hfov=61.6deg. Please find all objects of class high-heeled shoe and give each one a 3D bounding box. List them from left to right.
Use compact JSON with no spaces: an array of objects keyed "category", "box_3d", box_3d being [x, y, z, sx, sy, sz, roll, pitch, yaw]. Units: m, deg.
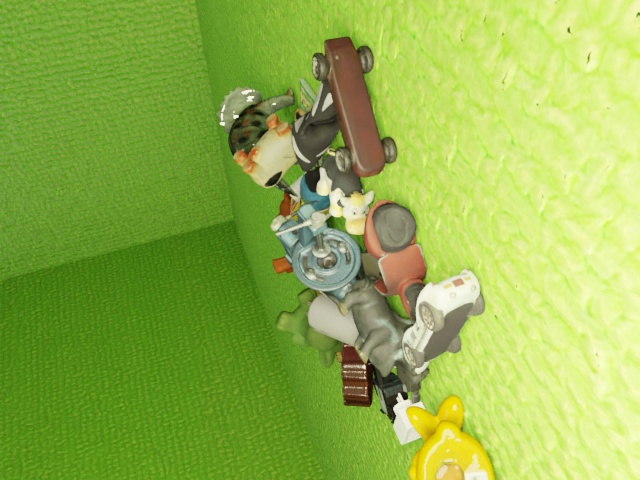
[{"category":"high-heeled shoe","box_3d":[0.011,-0.183,0.923,0.248,0.086,0.145,102,158,-44]}]

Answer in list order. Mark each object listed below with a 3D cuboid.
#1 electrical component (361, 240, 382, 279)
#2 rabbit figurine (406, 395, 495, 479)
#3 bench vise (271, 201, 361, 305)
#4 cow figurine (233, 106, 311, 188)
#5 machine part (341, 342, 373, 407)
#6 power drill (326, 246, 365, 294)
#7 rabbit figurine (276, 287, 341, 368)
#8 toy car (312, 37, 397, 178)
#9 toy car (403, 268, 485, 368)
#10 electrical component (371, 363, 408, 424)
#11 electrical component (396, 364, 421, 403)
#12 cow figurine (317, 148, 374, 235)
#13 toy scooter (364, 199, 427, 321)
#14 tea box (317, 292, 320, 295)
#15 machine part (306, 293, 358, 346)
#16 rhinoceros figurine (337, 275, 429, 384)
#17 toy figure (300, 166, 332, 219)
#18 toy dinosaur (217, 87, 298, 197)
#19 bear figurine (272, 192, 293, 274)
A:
[{"category":"electrical component","box_3d":[0.104,0.037,0.911,0.078,0.045,0.102,-13,95,49]},{"category":"rabbit figurine","box_3d":[0.177,0.316,0.778,0.173,0.122,0.162,54,-161,-71]},{"category":"bench vise","box_3d":[-0.011,0.003,0.934,0.224,0.129,0.240,56,169,25]},{"category":"cow figurine","box_3d":[-0.060,-0.183,1.053,0.086,0.195,0.127,41,179,41]},{"category":"machine part","box_3d":[0.076,0.247,1.085,0.179,0.056,0.179,-1,-89,-81]},{"category":"power drill","box_3d":[0.038,0.067,1.140,0.207,0.086,0.232,128,124,-70]},{"category":"rabbit figurine","box_3d":[-0.009,0.204,1.173,0.159,0.121,0.170,54,171,-14]},{"category":"toy car","box_3d":[0.047,-0.188,0.773,0.053,0.089,0.202,169,84,-74]},{"category":"toy car","box_3d":[0.155,0.108,0.699,0.201,0.073,0.056,94,154,-55]},{"category":"electrical component","box_3d":[0.136,0.289,1.051,0.075,0.048,0.119,-176,72,-76]},{"category":"electrical component","box_3d":[0.158,0.238,0.958,0.063,0.021,0.093,-138,36,-67]},{"category":"cow figurine","box_3d":[0.050,-0.088,0.942,0.167,0.068,0.098,-119,25,-44]},{"category":"toy scooter","box_3d":[0.111,0.031,0.808,0.135,0.075,0.183,161,89,-80]},{"category":"tea box","box_3d":[0.007,0.073,1.301,0.098,0.068,0.170,100,153,-63]},{"category":"machine part","box_3d":[0.062,0.155,0.992,0.243,0.079,0.079,13,122,43]},{"category":"rhinoceros figurine","box_3d":[0.105,0.151,0.878,0.190,0.112,0.073,59,175,6]},{"category":"toy figure","box_3d":[-0.004,-0.097,1.124,0.180,0.082,0.089,88,-178,-68]},{"category":"toy dinosaur","box_3d":[-0.142,-0.229,1.216,0.405,0.192,0.131,-93,-8,-48]},{"category":"bear figurine","box_3d":[-0.080,-0.021,1.432,0.196,0.132,0.120,67,-167,5]}]
